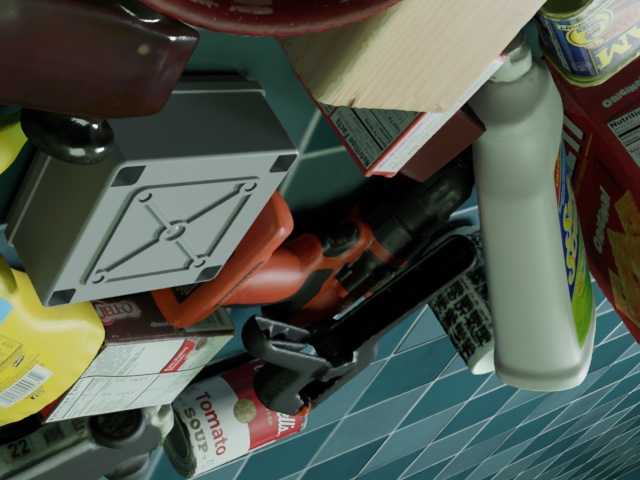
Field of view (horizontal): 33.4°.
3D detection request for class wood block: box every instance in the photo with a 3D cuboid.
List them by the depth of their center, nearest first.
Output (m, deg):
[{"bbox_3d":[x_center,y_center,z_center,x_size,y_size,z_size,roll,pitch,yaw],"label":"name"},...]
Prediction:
[{"bbox_3d":[0.064,-0.154,0.416,0.090,0.090,0.206,-3,143,-46],"label":"wood block"}]

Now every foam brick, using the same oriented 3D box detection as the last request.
[{"bbox_3d":[0.049,-0.073,0.595,0.051,0.053,0.078,-40,155,16],"label":"foam brick"}]

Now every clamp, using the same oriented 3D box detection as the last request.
[{"bbox_3d":[-0.002,0.074,0.710,0.164,0.036,0.210,-17,158,-31],"label":"clamp"}]

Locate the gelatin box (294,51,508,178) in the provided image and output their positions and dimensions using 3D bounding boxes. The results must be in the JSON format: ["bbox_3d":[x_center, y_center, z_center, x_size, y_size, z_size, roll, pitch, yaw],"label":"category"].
[{"bbox_3d":[0.038,-0.086,0.531,0.030,0.073,0.089,-4,144,-52],"label":"gelatin box"}]

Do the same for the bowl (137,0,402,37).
[{"bbox_3d":[-0.013,-0.146,0.340,0.162,0.055,0.162,-7,137,-7],"label":"bowl"}]

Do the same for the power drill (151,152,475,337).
[{"bbox_3d":[-0.004,0.001,0.668,0.185,0.057,0.187,-43,154,23],"label":"power drill"}]

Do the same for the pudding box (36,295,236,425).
[{"bbox_3d":[-0.123,0.075,0.693,0.113,0.039,0.090,1,141,-48],"label":"pudding box"}]

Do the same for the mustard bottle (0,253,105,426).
[{"bbox_3d":[-0.188,0.041,0.522,0.096,0.058,0.191,-35,156,3],"label":"mustard bottle"}]

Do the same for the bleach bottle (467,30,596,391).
[{"bbox_3d":[0.134,-0.019,0.692,0.068,0.102,0.251,1,134,22],"label":"bleach bottle"}]

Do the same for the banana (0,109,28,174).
[{"bbox_3d":[-0.195,-0.035,0.404,0.197,0.037,0.070,-6,125,-48],"label":"banana"}]

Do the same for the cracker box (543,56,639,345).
[{"bbox_3d":[0.223,-0.014,0.719,0.072,0.214,0.164,-27,155,-8],"label":"cracker box"}]

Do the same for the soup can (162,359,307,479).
[{"bbox_3d":[-0.071,0.137,0.835,0.102,0.068,0.069,-19,153,-28],"label":"soup can"}]

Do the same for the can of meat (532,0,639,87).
[{"bbox_3d":[0.163,-0.146,0.593,0.102,0.057,0.083,-37,153,9],"label":"can of meat"}]
